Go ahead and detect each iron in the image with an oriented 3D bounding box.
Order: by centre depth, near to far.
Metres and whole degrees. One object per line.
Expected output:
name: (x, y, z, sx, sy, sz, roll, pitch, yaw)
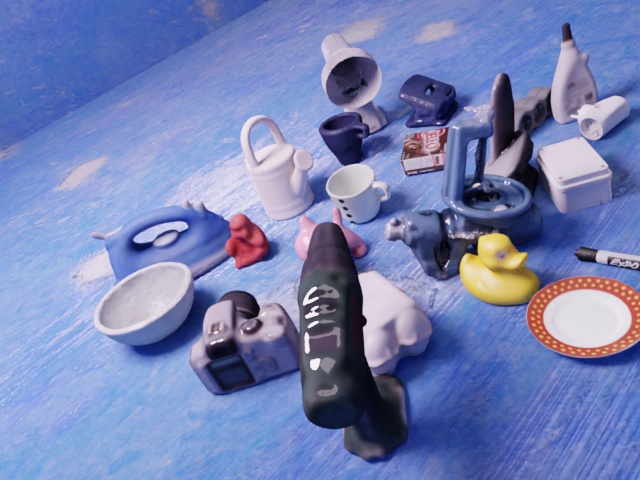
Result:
iron: (-0.270, -0.004, 1.034, 0.258, 0.142, 0.118, -25, 32, -5)

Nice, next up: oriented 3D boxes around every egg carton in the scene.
egg carton: (0.070, 0.104, 0.737, 0.107, 0.069, 0.149, -32, 34, -14)

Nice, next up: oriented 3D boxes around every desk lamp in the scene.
desk lamp: (0.066, -0.329, 1.239, 0.118, 0.214, 0.203, -21, 32, 2)

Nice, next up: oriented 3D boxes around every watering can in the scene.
watering can: (-0.081, -0.143, 1.073, 0.172, 0.194, 0.101, -6, 36, 24)

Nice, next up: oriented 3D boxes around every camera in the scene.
camera: (-0.104, 0.120, 0.791, 0.143, 0.101, 0.136, -19, 33, 6)

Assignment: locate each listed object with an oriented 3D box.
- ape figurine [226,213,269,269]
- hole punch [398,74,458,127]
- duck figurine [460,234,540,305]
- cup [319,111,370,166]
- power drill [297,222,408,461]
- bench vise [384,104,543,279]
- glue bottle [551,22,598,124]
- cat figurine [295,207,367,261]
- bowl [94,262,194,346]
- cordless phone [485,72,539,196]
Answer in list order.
ape figurine: (-0.130, -0.005, 0.997, 0.077, 0.092, 0.076, 8, 43, 39)
hole punch: (0.231, -0.300, 1.212, 0.100, 0.091, 0.109, 3, 41, 35)
duck figurine: (0.226, 0.029, 0.738, 0.104, 0.086, 0.078, 16, 49, 45)
cup: (0.063, -0.200, 1.163, 0.117, 0.095, 0.092, 13, 47, 43)
power drill: (0.030, 0.120, 0.609, 0.075, 0.209, 0.229, -15, 33, 12)
bench vise: (0.187, -0.057, 0.761, 0.207, 0.220, 0.121, -29, 33, -9)
glue bottle: (0.439, -0.294, 0.999, 0.078, 0.173, 0.037, -21, 32, 2)
cat figurine: (0.008, 0.003, 0.877, 0.067, 0.118, 0.128, 3, 40, 34)
bowl: (-0.270, 0.114, 0.923, 0.167, 0.075, 0.167, -16, 33, 11)
cordless phone: (0.272, -0.146, 0.873, 0.094, 0.185, 0.148, -3, 37, 27)
